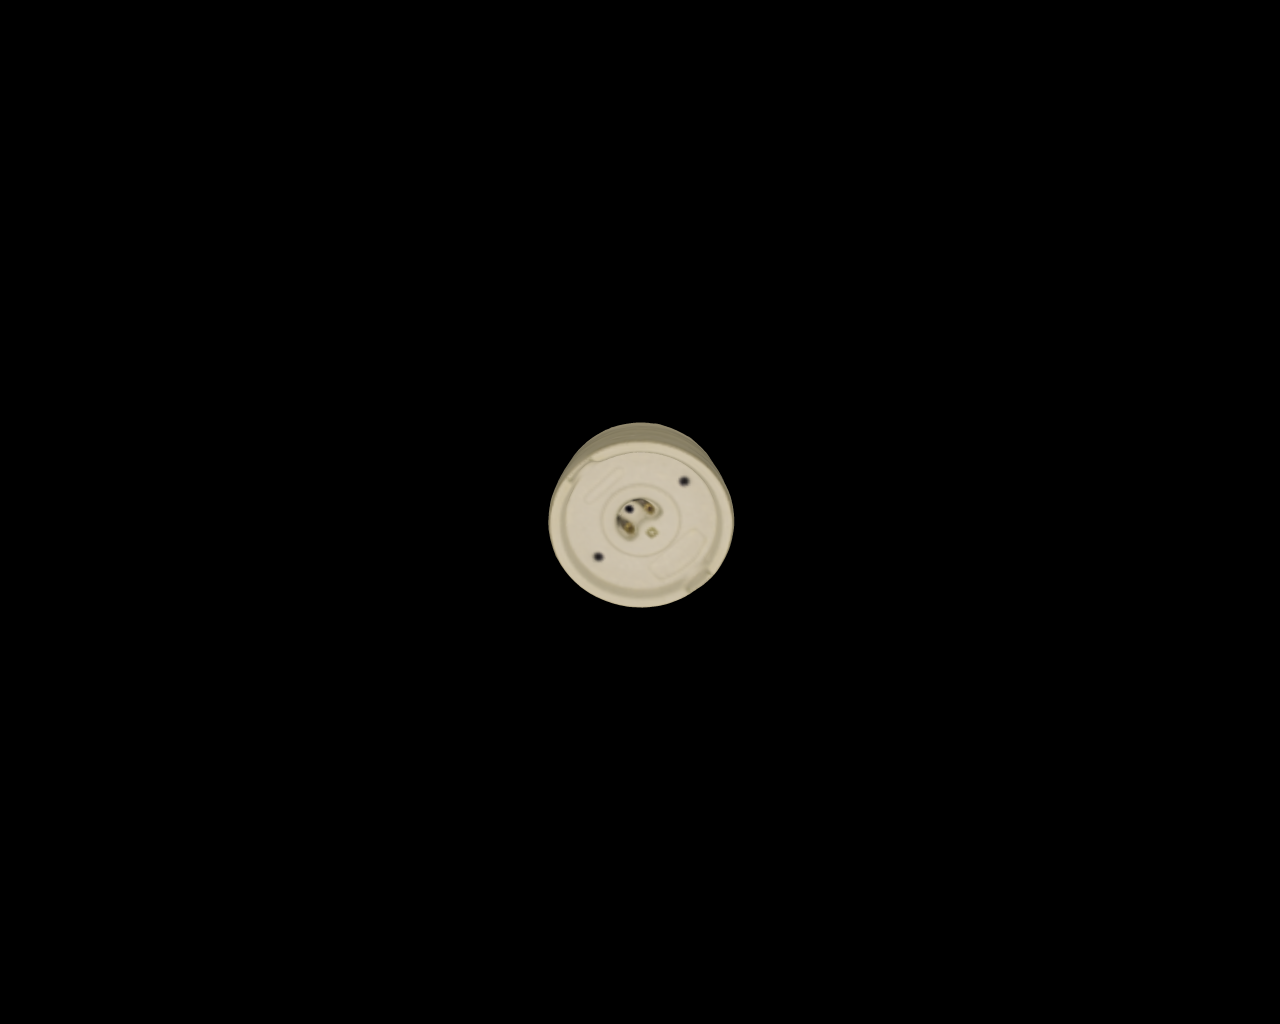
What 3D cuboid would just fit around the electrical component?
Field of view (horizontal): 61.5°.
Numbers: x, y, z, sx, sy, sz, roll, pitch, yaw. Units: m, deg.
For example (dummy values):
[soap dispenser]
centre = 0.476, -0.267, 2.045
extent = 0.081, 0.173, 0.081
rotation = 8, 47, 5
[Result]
[electrical component]
centre = 0.001, -0.003, 0.650
extent = 0.108, 0.108, 0.060
rotation = 0, 23, 0
